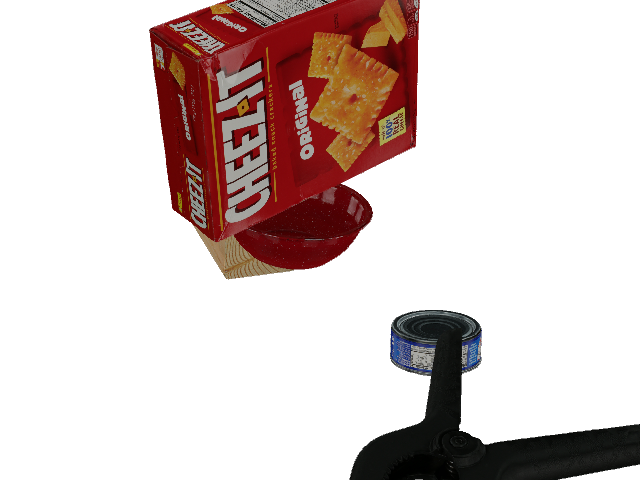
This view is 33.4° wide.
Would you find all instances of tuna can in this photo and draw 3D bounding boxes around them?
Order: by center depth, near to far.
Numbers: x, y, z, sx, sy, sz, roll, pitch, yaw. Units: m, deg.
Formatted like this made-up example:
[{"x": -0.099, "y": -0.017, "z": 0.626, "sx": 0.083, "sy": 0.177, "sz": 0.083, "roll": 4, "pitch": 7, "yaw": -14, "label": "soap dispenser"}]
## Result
[{"x": 0.107, "y": 0.094, "z": 0.995, "sx": 0.086, "sy": 0.034, "sz": 0.086, "roll": -1, "pitch": 17, "yaw": 0, "label": "tuna can"}]

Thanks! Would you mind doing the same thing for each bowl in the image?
[{"x": -0.029, "y": -0.015, "z": 1.109, "sx": 0.162, "sy": 0.055, "sz": 0.162, "roll": 5, "pitch": 27, "yaw": -3, "label": "bowl"}]

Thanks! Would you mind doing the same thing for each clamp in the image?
[{"x": 0.081, "y": 0.130, "z": 0.665, "sx": 0.209, "sy": 0.036, "sz": 0.165, "roll": -25, "pitch": 38, "yaw": -31, "label": "clamp"}]

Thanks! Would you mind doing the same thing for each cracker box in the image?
[{"x": -0.019, "y": -0.115, "z": 0.840, "sx": 0.213, "sy": 0.164, "sz": 0.072, "roll": -28, "pitch": 45, "yaw": -29, "label": "cracker box"}]

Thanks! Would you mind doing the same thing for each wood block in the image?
[{"x": -0.105, "y": -0.043, "z": 1.320, "sx": 0.090, "sy": 0.090, "sz": 0.206, "roll": -7, "pitch": 29, "yaw": -21, "label": "wood block"}]
